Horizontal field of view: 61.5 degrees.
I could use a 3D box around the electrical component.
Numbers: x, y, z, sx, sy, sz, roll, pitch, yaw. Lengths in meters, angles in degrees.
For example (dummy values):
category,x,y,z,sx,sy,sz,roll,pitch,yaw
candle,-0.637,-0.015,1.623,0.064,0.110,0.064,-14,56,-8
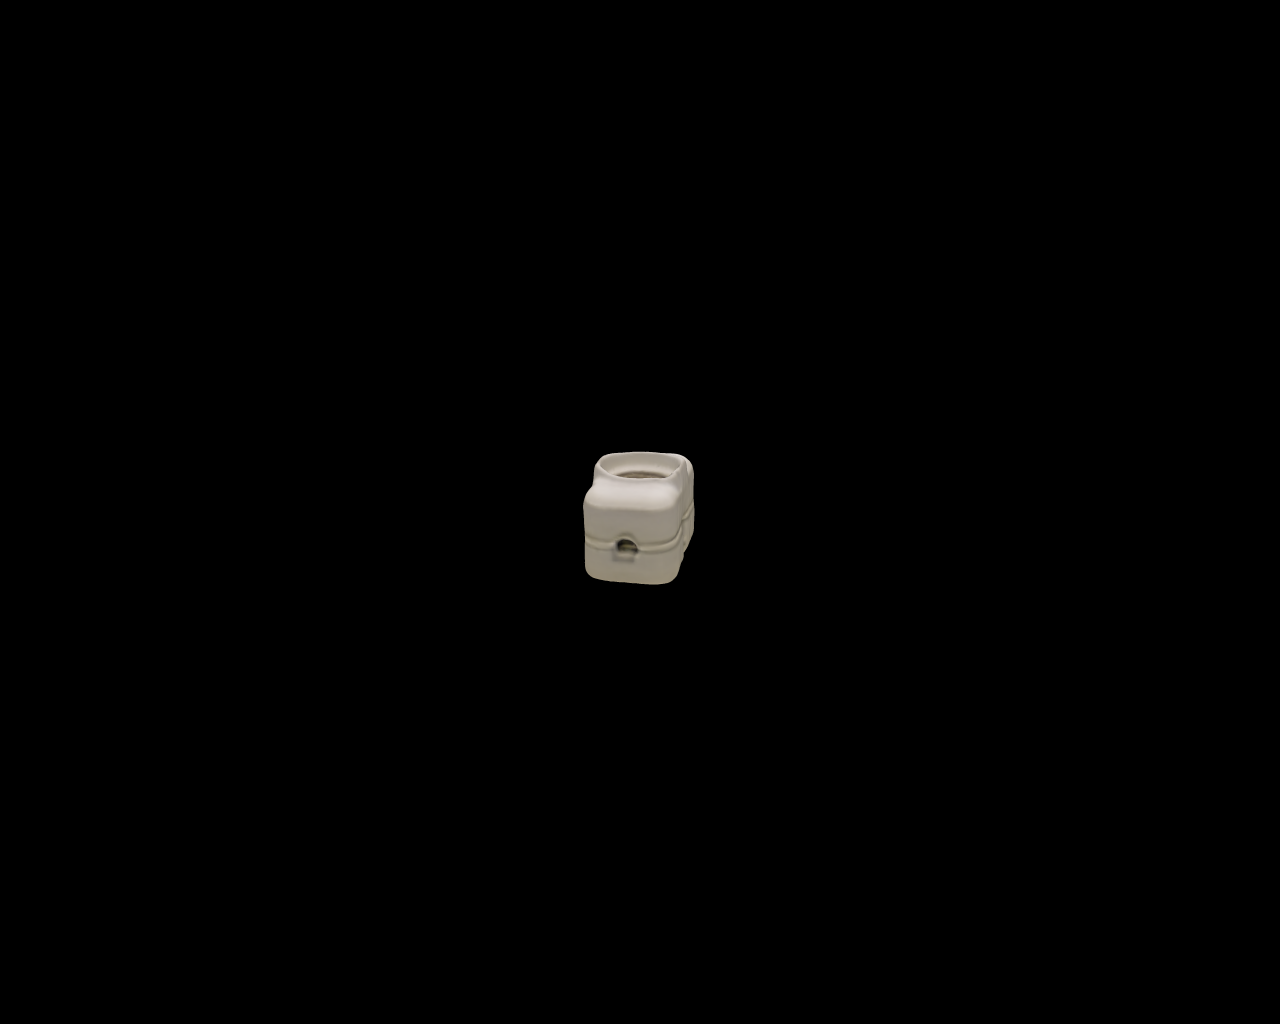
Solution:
category,x,y,z,sx,sy,sz,roll,pitch,yaw
electrical component,0.001,-0.003,0.650,0.054,0.059,0.095,4,21,11
